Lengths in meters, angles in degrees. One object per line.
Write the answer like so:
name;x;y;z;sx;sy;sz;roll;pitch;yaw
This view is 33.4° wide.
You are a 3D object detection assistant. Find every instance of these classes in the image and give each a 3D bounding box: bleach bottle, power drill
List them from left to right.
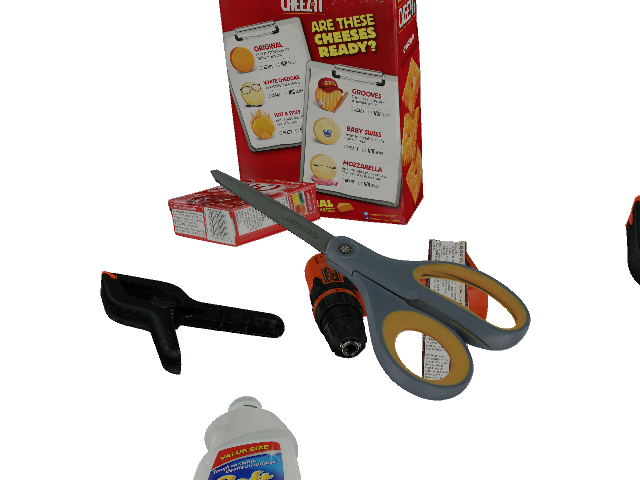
bleach bottle;-0.063;0.204;0.811;0.102;0.068;0.251;-4;28;-3
power drill;0.082;0.062;1.160;0.187;0.057;0.184;-4;28;-8

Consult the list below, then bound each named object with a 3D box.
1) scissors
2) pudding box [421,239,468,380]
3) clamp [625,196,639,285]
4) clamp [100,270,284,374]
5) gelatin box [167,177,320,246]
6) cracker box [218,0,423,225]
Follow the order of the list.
scissors;0.013;0.024;0.582;0.202;0.096;0.016;20;-40;10
pudding box;0.108;0.064;0.925;0.039;0.090;0.113;1;29;5
clamp;0.267;0.033;0.697;0.120;0.039;0.171;-2;45;-20
clamp;-0.165;0.080;1.122;0.210;0.036;0.164;19;21;28
gelatin box;-0.056;-0.023;0.761;0.073;0.030;0.089;-18;16;-33
cracker box;0.005;-0.128;0.967;0.164;0.214;0.072;6;29;20
